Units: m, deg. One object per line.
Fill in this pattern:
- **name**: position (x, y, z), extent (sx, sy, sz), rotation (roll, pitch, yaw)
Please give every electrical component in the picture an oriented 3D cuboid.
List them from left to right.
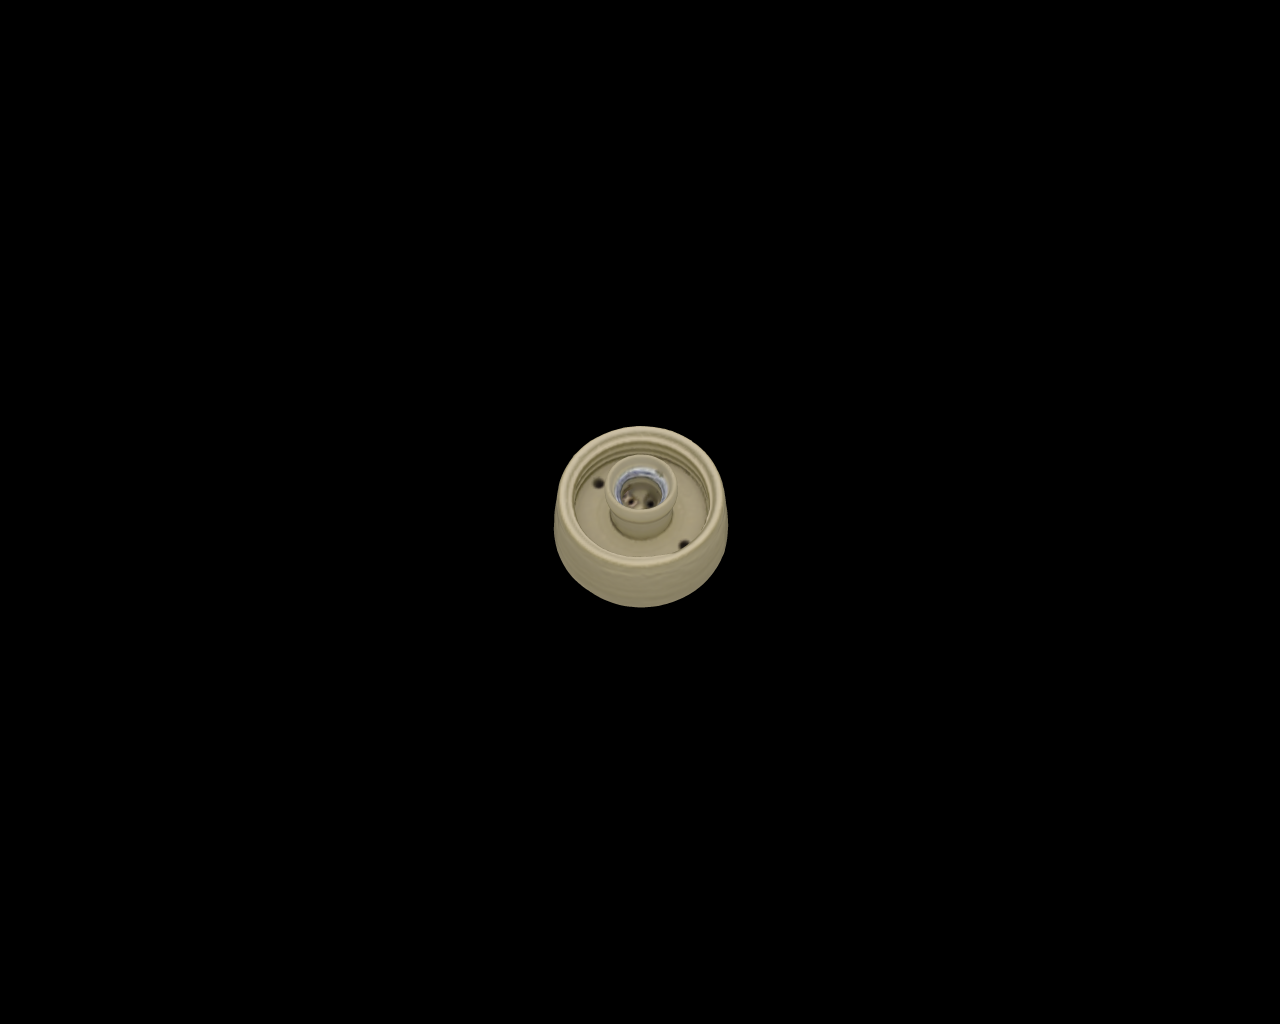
- **electrical component**: position (0.001, -0.003, 0.650), extent (0.108, 0.108, 0.060), rotation (0, -30, 0)
